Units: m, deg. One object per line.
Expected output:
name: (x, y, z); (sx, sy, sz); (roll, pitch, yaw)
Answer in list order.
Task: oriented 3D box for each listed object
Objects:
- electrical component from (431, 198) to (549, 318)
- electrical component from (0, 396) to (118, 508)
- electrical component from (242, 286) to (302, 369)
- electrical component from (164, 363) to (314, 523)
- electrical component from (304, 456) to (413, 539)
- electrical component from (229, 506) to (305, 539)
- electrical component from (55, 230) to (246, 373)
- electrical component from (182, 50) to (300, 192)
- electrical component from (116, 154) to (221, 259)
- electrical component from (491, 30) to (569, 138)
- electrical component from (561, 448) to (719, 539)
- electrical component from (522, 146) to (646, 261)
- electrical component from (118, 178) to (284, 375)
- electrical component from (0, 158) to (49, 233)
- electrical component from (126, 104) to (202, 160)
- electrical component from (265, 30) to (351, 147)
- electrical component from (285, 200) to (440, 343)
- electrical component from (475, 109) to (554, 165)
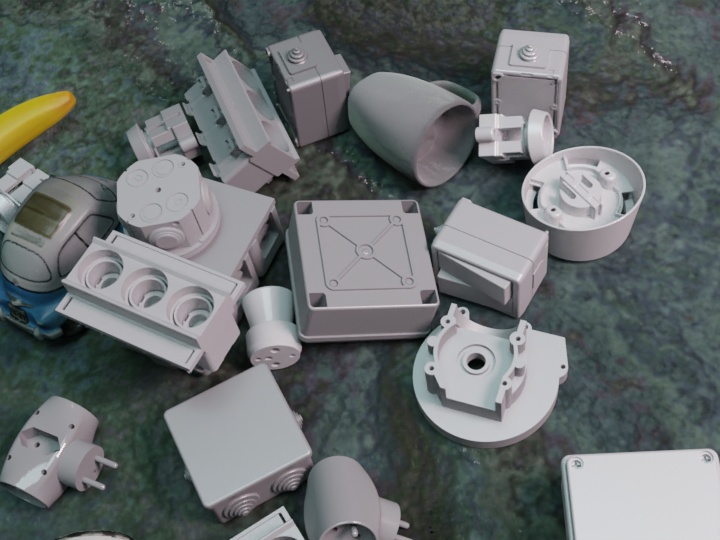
electrical component: (0.099, -0.009, 0.880); (0.096, 0.061, 0.061); (24, 64, 21)
electrical component: (-0.227, 0.148, 0.838); (0.079, 0.043, 0.077); (18, 62, 17)
electrical component: (-0.072, 0.047, 0.879); (0.045, 0.045, 0.055); (-11, 58, 1)
electrical component: (-0.090, 0.134, 0.825); (0.100, 0.048, 0.099); (-26, 59, -9)
electrical component: (0.003, 0.180, 0.778); (0.079, 0.043, 0.077); (23, 21, -18)
electrical component: (-0.084, 0.234, 0.752); (0.121, 0.063, 0.078); (-31, 59, -11)
electrical component: (-0.155, 0.028, 0.816); (0.121, 0.063, 0.078); (21, 63, 19)
electrical component: (-0.111, -0.132, 0.981); (0.063, 0.079, 0.121); (-39, 56, 19)
electrical component: (-0.157, -0.050, 0.873); (0.080, 0.051, 0.080); (-4, 58, 6)
electrical component: (0.151, -0.172, 0.954); (0.062, 0.096, 0.061); (8, 59, 12)
electrical component: (0.199, 0.185, 0.748); (0.109, 0.056, 0.108); (-4, 58, 6)
electrical component: (0.185, -0.058, 0.897); (0.099, 0.064, 0.099); (-3, 58, 6)
electrical component: (-0.137, 0.004, 0.905); (0.089, 0.061, 0.150); (17, 62, 18)
electrical component: (-0.312, -0.064, 0.982); (0.066, 0.048, 0.055); (30, 59, 24)
electrical component: (-0.182, -0.120, 0.996); (0.055, 0.048, 0.066); (-25, 36, -5)
electrical component: (-0.044, -0.171, 0.981); (0.061, 0.096, 0.061); (-21, 58, -9)
electrical component: (0.000, 0.000, 0.875); (0.109, 0.056, 0.108); (-1, 56, -13)
electrical component: (0.137, -0.115, 0.938); (0.055, 0.066, 0.048); (0, 86, 24)
